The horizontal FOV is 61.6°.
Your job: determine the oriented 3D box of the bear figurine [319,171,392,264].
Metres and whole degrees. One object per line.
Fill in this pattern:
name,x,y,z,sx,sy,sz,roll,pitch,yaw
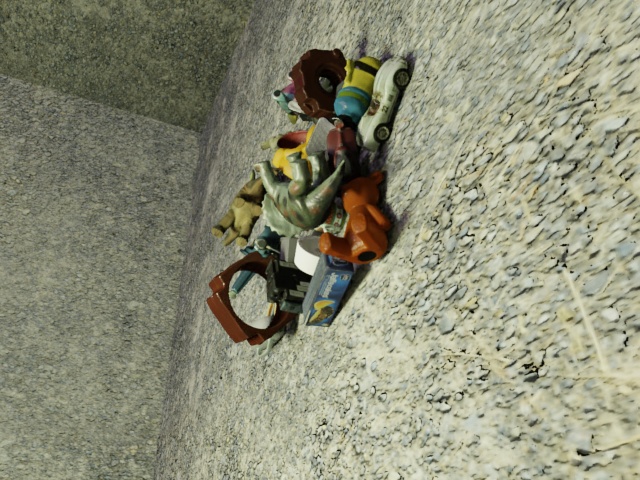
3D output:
bear figurine,0.071,-0.057,1.047,0.120,0.131,0.196,-27,54,32

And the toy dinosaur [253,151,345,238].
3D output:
toy dinosaur,-0.036,-0.087,1.148,0.405,0.131,0.192,25,134,66

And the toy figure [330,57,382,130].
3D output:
toy figure,0.086,-0.321,1.189,0.082,0.089,0.180,83,-155,-69

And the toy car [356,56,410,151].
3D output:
toy car,0.130,-0.284,1.124,0.074,0.056,0.201,-131,57,-64

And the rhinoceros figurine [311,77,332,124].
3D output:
rhinoceros figurine,0.027,-0.377,1.403,0.112,0.073,0.190,-42,33,56

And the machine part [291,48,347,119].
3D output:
machine part,0.017,-0.376,1.297,0.056,0.179,0.179,-17,62,63

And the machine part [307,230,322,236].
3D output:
machine part,-0.003,-0.004,1.309,0.084,0.039,0.139,-59,24,19

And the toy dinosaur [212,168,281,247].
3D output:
toy dinosaur,-0.221,-0.077,1.563,0.471,0.105,0.198,-45,15,44

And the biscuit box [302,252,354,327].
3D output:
biscuit box,0.014,0.103,1.126,0.202,0.059,0.063,110,161,-45

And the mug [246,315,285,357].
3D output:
mug,-0.144,0.253,1.442,0.107,0.081,0.109,-40,35,42

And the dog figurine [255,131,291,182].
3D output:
dog figurine,-0.092,-0.235,1.610,0.191,0.121,0.172,30,108,53

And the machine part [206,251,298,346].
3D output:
machine part,-0.166,0.146,1.348,0.201,0.201,0.087,-37,2,-38

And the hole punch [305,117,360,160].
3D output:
hole punch,0.044,-0.223,1.280,0.116,0.092,0.142,46,124,24

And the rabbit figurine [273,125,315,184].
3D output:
rabbit figurine,-0.030,-0.234,1.414,0.173,0.122,0.162,-55,18,3

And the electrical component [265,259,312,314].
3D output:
electrical component,-0.070,0.114,1.296,0.134,0.115,0.058,-100,29,-49

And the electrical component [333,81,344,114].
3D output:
electrical component,0.079,-0.345,1.265,0.048,0.075,0.119,-12,62,66

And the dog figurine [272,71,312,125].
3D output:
dog figurine,-0.051,-0.397,1.580,0.108,0.192,0.219,-59,-8,-2

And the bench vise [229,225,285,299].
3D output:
bench vise,-0.188,0.069,1.549,0.240,0.129,0.224,-54,9,-6

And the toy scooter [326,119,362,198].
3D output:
toy scooter,0.049,-0.178,1.157,0.183,0.075,0.135,77,-174,-73
